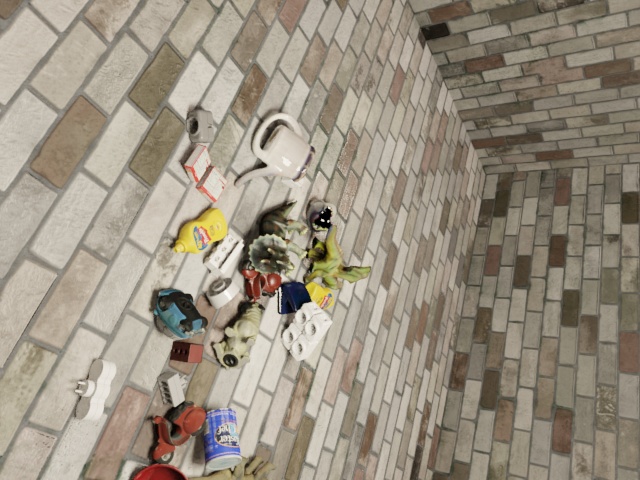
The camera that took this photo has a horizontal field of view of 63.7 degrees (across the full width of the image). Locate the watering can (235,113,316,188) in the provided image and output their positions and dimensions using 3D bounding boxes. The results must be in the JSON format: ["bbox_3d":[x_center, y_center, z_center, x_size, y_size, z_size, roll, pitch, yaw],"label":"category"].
[{"bbox_3d":[-0.143,-0.276,1.775,0.222,0.103,0.354,33,65,-20],"label":"watering can"}]

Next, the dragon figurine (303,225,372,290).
[{"bbox_3d":[0.077,0.084,1.929,0.242,0.402,0.125,14,56,-16],"label":"dragon figurine"}]

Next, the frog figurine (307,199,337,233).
[{"bbox_3d":[0.006,-0.102,2.026,0.135,0.122,0.162,60,7,-23],"label":"frog figurine"}]
